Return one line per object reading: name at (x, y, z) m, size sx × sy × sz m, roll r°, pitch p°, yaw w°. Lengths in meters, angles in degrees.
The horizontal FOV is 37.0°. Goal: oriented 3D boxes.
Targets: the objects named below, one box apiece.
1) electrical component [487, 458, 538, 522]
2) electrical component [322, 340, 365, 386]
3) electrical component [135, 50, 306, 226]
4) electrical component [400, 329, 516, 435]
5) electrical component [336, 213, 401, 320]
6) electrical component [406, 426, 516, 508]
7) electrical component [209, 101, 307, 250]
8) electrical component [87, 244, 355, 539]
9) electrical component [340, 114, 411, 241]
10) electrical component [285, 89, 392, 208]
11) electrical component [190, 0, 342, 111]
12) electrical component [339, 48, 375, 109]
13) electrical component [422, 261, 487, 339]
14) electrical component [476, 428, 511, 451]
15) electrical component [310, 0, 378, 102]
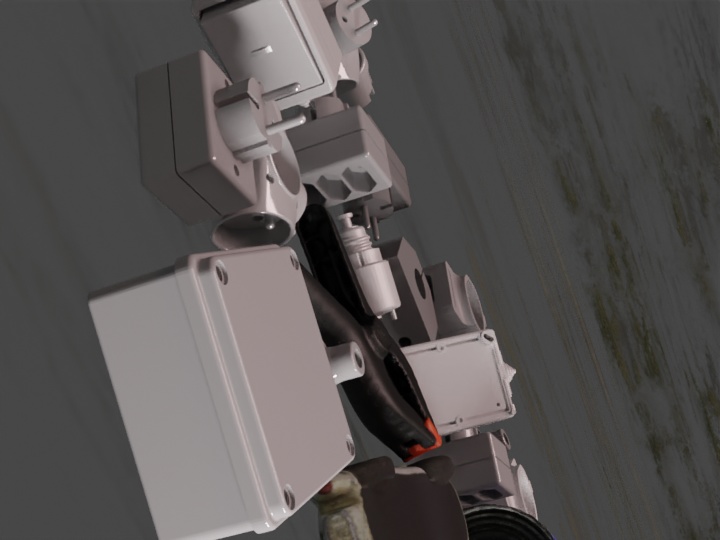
electrical component at (0.112, 0.194, 0.890) m, size 0.089 × 0.056 × 0.050 m, roll -19°, pitch 92°, yaw -75°
electrical component at (-0.029, 0.051, 0.530) m, size 0.043 × 0.062 × 0.043 m, roll -17°, pitch 90°, yaw -75°
electrical component at (-0.062, -0.069, 0.516) m, size 0.047 × 0.077 × 0.065 m, roll 48°, pitch 29°, yaw -58°
electrical component at (0.060, 0.081, 0.741) m, size 0.061 × 0.096 × 0.061 m, roll 133°, pitch -56°, yaw -71°
electrical component at (0.000, 0.000, 0.733) m, size 0.040 × 0.040 × 0.078 m, roll -7°, pitch 80°, yaw -75°
electrical component at (0.070, 0.132, 0.790) m, size 0.047 × 0.066 × 0.076 m, roll 45°, pitch 31°, yaw -60°
electrical component at (-0.053, -0.045, 0.584) m, size 0.079 × 0.044 × 0.077 m, roll 47°, pitch 29°, yaw -58°
electrical component at (-0.054, 0.048, 0.457) m, size 0.109 × 0.056 × 0.108 m, roll -14°, pitch 87°, yaw -75°
electrical component at (0.004, -0.058, 0.797) m, size 0.083 × 0.047 × 0.075 m, roll 48°, pitch 29°, yaw -57°
electrical component at (-0.022, -0.086, 0.699) m, size 0.047 × 0.066 × 0.076 m, roll 46°, pitch 31°, yaw -60°
electrical component at (-0.053, -0.136, 0.652) m, size 0.061 × 0.062 × 0.096 m, roll -83°, pitch 152°, yaw -56°
electrical component at (-0.010, -0.155, 0.872) m, size 0.046 × 0.040 × 0.040 m, roll 56°, pitch 21°, yaw -64°
electrical component at (0.072, 0.038, 0.917) m, size 0.089 × 0.056 × 0.050 m, roll 52°, pitch 26°, yaw -52°
electrical component at (0.085, 0.142, 0.834) m, size 0.048 × 0.062 × 0.048 m, roll 57°, pitch 16°, yaw -27°
electrical component at (-0.019, -0.174, 0.788) m, size 0.043 × 0.079 × 0.077 m, roll -6°, pitch 79°, yaw -49°
